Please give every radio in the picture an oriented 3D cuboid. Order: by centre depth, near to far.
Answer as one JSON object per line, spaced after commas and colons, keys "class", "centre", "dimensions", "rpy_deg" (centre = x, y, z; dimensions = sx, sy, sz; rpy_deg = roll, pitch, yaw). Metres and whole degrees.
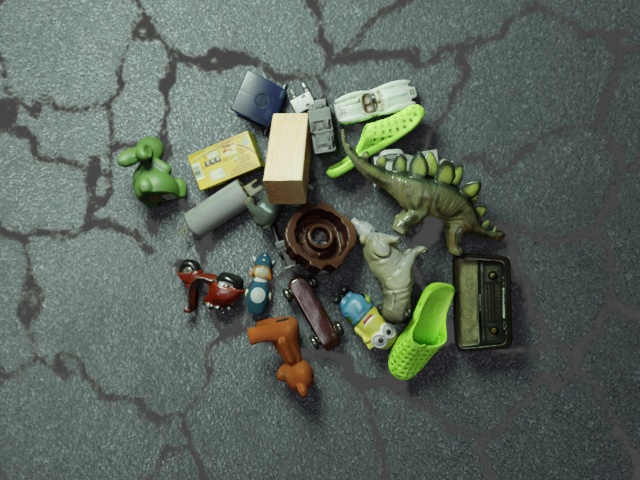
{"class": "radio", "centre": [0.388, 0.147, 1.288], "dimensions": [0.131, 0.073, 0.229], "rpy_deg": [-2, 93, 8]}

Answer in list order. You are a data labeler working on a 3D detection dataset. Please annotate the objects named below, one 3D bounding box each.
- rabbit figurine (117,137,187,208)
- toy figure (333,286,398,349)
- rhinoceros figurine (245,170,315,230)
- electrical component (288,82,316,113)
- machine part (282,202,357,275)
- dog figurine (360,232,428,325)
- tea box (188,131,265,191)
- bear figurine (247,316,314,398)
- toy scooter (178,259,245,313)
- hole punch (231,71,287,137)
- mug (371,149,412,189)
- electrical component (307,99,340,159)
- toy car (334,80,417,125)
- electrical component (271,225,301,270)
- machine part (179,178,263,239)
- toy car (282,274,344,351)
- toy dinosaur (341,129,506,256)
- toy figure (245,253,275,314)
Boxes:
{"class": "rabbit figurine", "centre": [-0.435, -0.184, 1.355], "dimensions": [0.121, 0.159, 0.170], "rpy_deg": [-17, 75, 18]}
{"class": "toy figure", "centre": [0.116, 0.191, 1.324], "dimensions": [0.180, 0.089, 0.082], "rpy_deg": [42, 111, 12]}
{"class": "rhinoceros figurine", "centre": [-0.095, -0.109, 1.321], "dimensions": [0.112, 0.073, 0.190], "rpy_deg": [38, 77, 24]}
{"class": "electrical component", "centre": [-0.039, -0.342, 1.345], "dimensions": [0.063, 0.021, 0.094], "rpy_deg": [-26, 89, 8]}
{"class": "machine part", "centre": [-0.003, -0.004, 1.297], "dimensions": [0.179, 0.056, 0.179], "rpy_deg": [7, 65, -15]}
{"class": "dog figurine", "centre": [0.152, 0.090, 1.271], "dimensions": [0.172, 0.121, 0.190], "rpy_deg": [19, 80, 7]}
{"class": "tea box", "centre": [-0.234, -0.197, 1.355], "dimensions": [0.170, 0.068, 0.098], "rpy_deg": [-19, 91, 7]}
{"class": "bear figurine", "centre": [-0.090, 0.293, 1.340], "dimensions": [0.132, 0.120, 0.195], "rpy_deg": [-10, 97, 12]}
{"class": "toy scooter", "centre": [-0.288, 0.137, 1.377], "dimensions": [0.184, 0.075, 0.135], "rpy_deg": [18, 95, 10]}
{"class": "hole punch", "centre": [-0.151, -0.344, 1.329], "dimensions": [0.116, 0.092, 0.142], "rpy_deg": [24, 92, 2]}
{"class": "mug", "centre": [0.180, -0.178, 1.289], "dimensions": [0.107, 0.109, 0.081], "rpy_deg": [-5, 50, -3]}
{"class": "electrical component", "centre": [0.009, -0.268, 1.297], "dimensions": [0.058, 0.115, 0.134], "rpy_deg": [-8, 94, 6]}
{"class": "toy car", "centre": [0.135, -0.333, 1.306], "dimensions": [0.202, 0.056, 0.073], "rpy_deg": [-13, 91, 8]}
{"class": "electrical component", "centre": [-0.082, 0.014, 1.345], "dimensions": [0.048, 0.075, 0.119], "rpy_deg": [-18, 87, 7]}
{"class": "machine part", "centre": [-0.254, -0.081, 1.359], "dimensions": [0.243, 0.079, 0.079], "rpy_deg": [-31, 89, 8]}
{"class": "toy car", "centre": [-0.016, 0.182, 1.354], "dimensions": [0.089, 0.053, 0.202], "rpy_deg": [-30, 90, -12]}
{"class": "toy dinosaur", "centre": [0.239, -0.102, 1.242], "dimensions": [0.471, 0.105, 0.198], "rpy_deg": [21, 104, -13]}
{"class": "toy figure", "centre": [-0.151, 0.109, 1.368], "dimensions": [0.064, 0.058, 0.154], "rpy_deg": [7, 93, -32]}
